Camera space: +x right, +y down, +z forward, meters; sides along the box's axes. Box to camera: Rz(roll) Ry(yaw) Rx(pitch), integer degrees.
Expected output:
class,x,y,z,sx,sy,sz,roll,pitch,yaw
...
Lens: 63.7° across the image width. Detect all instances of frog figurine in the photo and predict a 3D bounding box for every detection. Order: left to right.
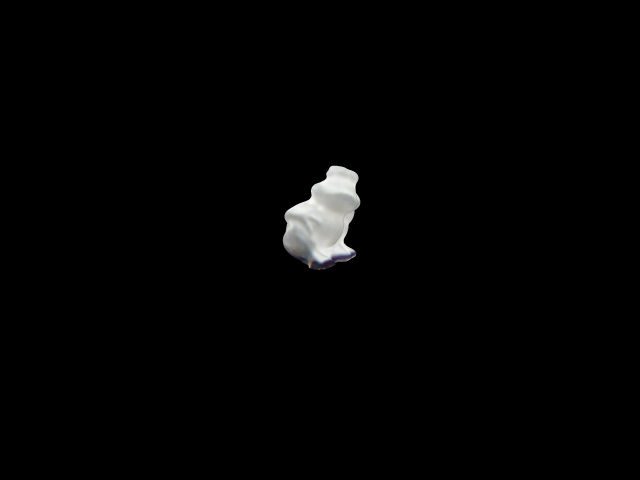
class,x,y,z,sx,sy,sz,roll,pitch,yaw
frog figurine,0.003,-0.043,0.850,0.138,0.158,0.123,-6,10,-35
